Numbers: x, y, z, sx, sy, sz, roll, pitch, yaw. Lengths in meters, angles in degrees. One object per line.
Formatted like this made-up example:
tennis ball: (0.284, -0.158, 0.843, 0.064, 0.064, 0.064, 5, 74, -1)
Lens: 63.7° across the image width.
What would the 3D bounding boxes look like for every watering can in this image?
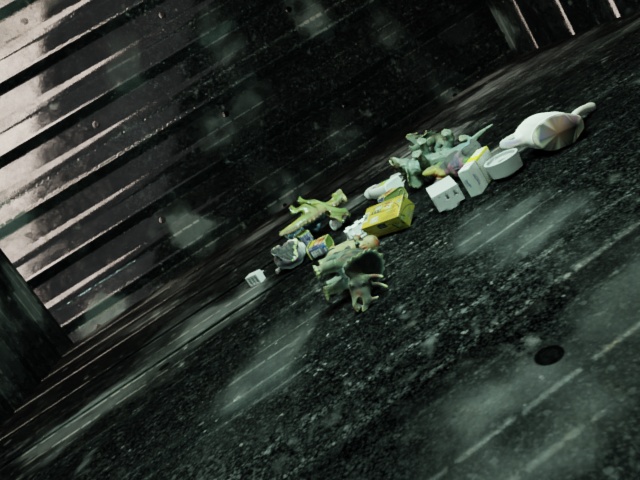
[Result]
watering can: (0.735, -0.356, 1.594, 0.227, 0.347, 0.103, -103, 169, -77)

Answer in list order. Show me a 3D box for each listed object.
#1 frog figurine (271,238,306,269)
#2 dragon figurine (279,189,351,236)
frog figurine: (-0.117, 0.060, 2.084, 0.123, 0.138, 0.158, 44, -2, 13)
dragon figurine: (0.007, -0.110, 2.183, 0.419, 0.242, 0.120, -59, 143, -54)
